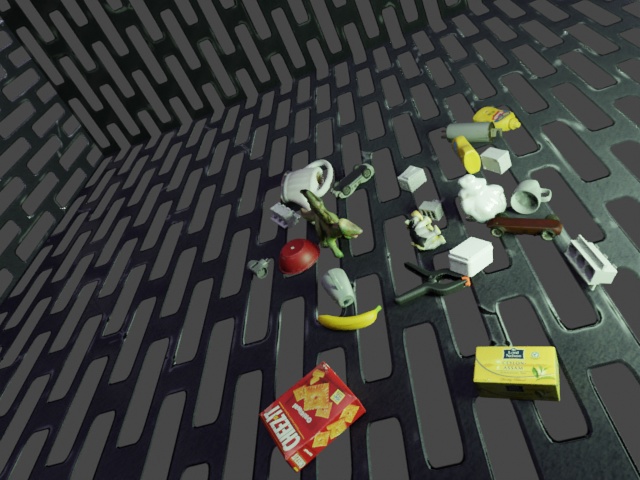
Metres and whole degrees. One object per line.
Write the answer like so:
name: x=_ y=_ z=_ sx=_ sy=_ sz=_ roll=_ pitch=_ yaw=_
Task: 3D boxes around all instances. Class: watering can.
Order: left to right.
watering can: x=-0.065 y=-0.194 z=2.081 sx=0.223 sy=0.102 sz=0.356 roll=-7 pitch=48 yaw=28

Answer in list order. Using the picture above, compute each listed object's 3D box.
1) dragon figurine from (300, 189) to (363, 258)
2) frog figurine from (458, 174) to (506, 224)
dragon figurine: x=0.005 y=-0.088 z=1.755 sx=0.123 sy=0.237 sz=0.415 roll=-40 pitch=45 yaw=-15
frog figurine: x=0.492 y=-0.132 z=1.569 sx=0.137 sy=0.156 sz=0.125 roll=-23 pitch=35 yaw=6
